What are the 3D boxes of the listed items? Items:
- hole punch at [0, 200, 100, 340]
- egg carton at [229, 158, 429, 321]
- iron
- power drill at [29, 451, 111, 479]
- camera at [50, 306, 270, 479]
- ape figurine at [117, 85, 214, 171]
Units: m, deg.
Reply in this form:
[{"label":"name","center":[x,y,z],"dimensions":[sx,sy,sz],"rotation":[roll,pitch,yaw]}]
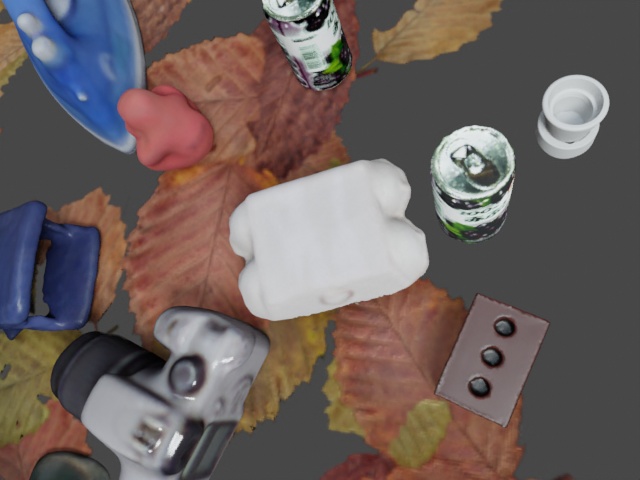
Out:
[{"label":"hole punch","center":[-0.260,0.028,0.496],"dimensions":[0.101,0.091,0.109],"rotation":[-3,74,14]},{"label":"egg carton","center":[0.004,0.002,0.447],"dimensions":[0.150,0.069,0.107],"rotation":[-17,71,9]},{"label":"iron","center":[-0.250,-0.211,0.534],"dimensions":[0.118,0.142,0.258],"rotation":[-29,69,5]},{"label":"power drill","center":[-0.236,0.197,0.378],"dimensions":[0.075,0.209,0.230],"rotation":[5,76,16]},{"label":"camera","center":[-0.132,0.107,0.435],"dimensions":[0.136,0.101,0.143],"rotation":[23,81,19]},{"label":"ape figurine","center":[-0.141,-0.104,0.502],"dimensions":[0.076,0.092,0.078],"rotation":[24,82,20]}]
